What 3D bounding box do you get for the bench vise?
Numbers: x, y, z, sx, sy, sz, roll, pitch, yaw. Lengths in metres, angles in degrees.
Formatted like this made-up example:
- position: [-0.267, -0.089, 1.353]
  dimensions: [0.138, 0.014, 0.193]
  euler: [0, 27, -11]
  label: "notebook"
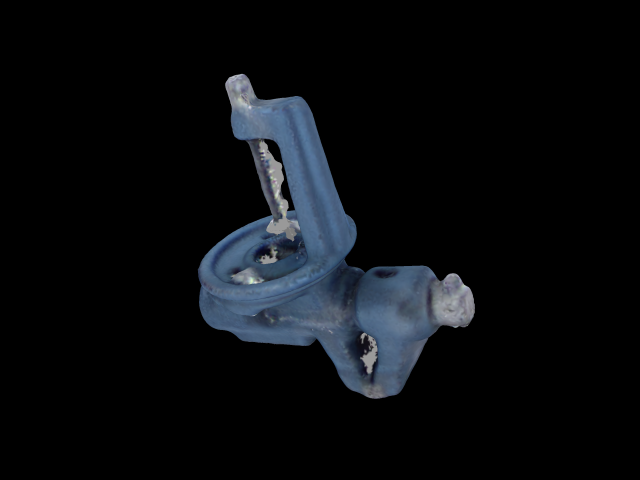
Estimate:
- position: [0.005, -0.005, 0.410]
  dimensions: [0.207, 0.220, 0.121]
  euler: [3, 33, 5]
  label: "bench vise"
